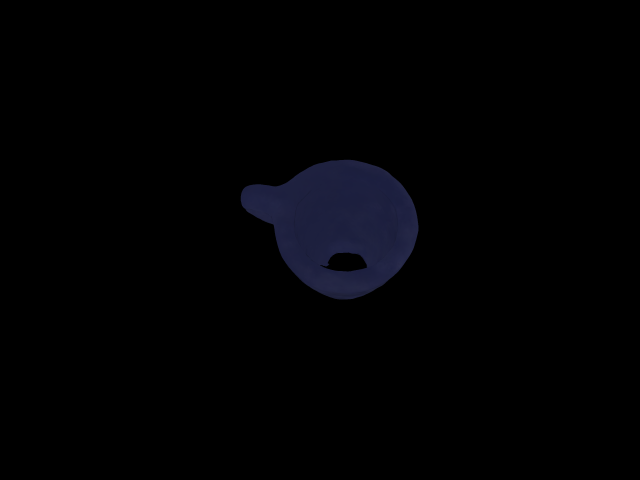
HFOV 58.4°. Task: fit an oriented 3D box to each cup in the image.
[{"bbox_3d":[0.004,0.001,0.400,0.117,0.095,0.092,17,68,7],"label":"cup"}]
